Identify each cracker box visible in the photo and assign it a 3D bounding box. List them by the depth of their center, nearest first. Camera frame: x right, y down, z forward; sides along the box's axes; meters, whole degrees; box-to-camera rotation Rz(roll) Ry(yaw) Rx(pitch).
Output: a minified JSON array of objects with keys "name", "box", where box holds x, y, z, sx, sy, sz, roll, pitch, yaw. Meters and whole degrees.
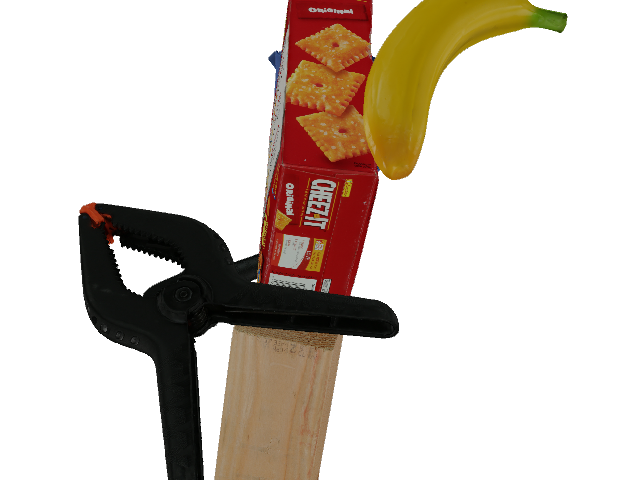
[{"name":"cracker box","box":[-0.002,-0.072,0.801,0.072,0.213,0.164,6,-41,-5]}]

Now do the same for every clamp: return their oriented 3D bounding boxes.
[{"name":"clamp","box":[-0.068,0.039,0.643,0.164,0.210,0.036,-33,-31,-18]},{"name":"clamp","box":[-0.125,0.048,1.151,0.120,0.039,0.171,-5,26,35]}]

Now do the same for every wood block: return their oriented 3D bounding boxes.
[{"name":"wood block","box":[-0.040,0.160,0.972,0.090,0.206,0.090,11,23,5]}]

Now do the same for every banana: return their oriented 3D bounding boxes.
[{"name":"banana","box":[0.070,-0.104,0.603,0.070,0.037,0.197,29,50,22]}]

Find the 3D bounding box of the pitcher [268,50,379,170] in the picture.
[{"name":"pitcher","box":[0.006,-0.129,1.403,0.144,0.243,0.149,-2,23,-18]}]
